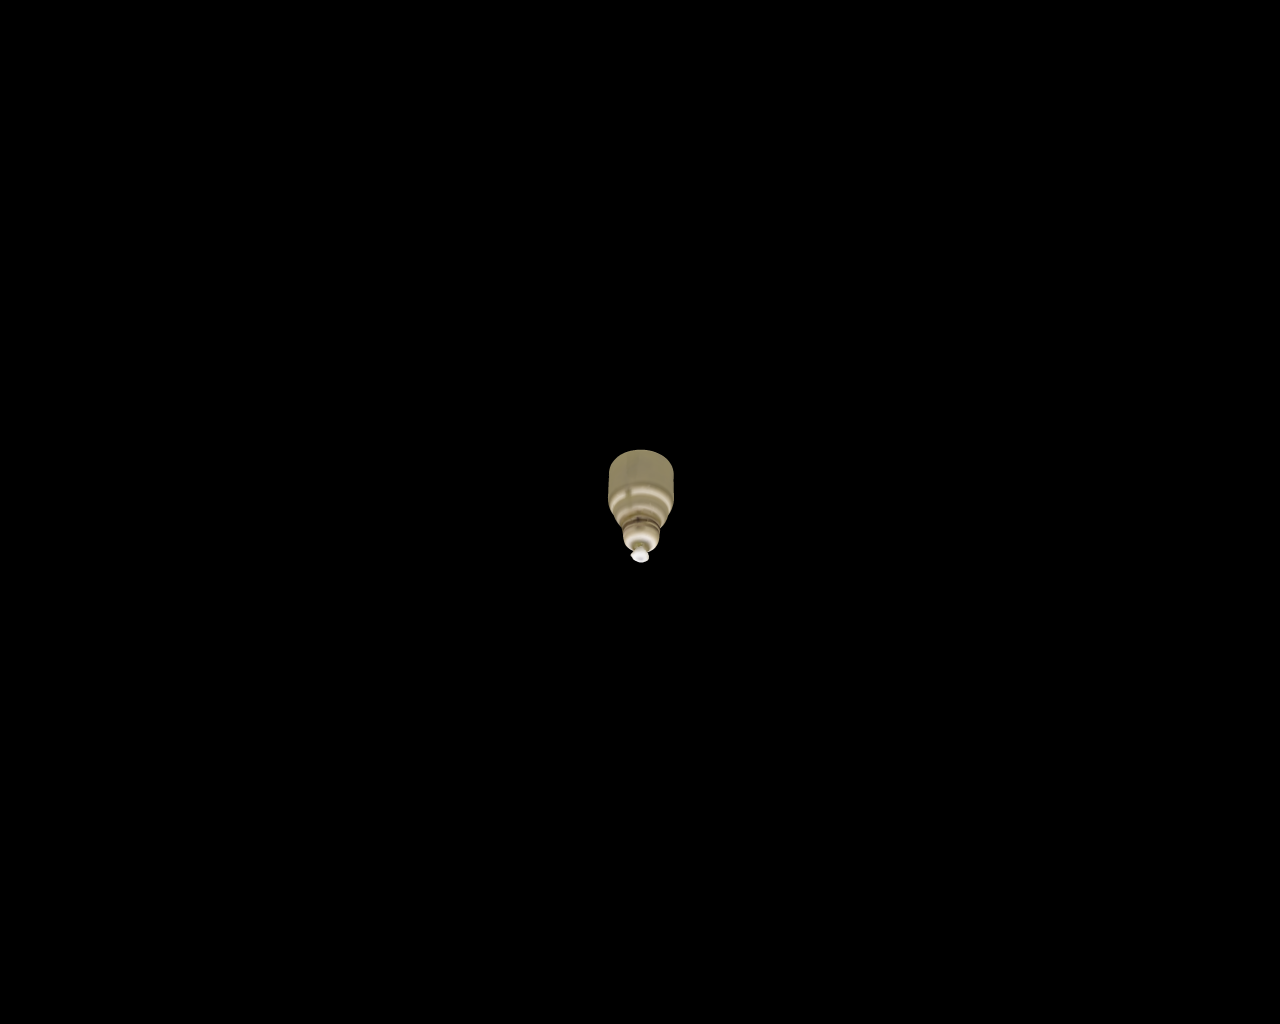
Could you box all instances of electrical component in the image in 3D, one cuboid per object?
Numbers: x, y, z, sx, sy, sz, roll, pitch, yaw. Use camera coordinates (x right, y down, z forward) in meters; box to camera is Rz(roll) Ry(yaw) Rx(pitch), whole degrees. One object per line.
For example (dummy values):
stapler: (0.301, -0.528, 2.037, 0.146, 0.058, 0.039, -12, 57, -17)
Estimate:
electrical component: (0.001, -0.003, 0.650, 0.040, 0.078, 0.040, 0, -40, 0)
